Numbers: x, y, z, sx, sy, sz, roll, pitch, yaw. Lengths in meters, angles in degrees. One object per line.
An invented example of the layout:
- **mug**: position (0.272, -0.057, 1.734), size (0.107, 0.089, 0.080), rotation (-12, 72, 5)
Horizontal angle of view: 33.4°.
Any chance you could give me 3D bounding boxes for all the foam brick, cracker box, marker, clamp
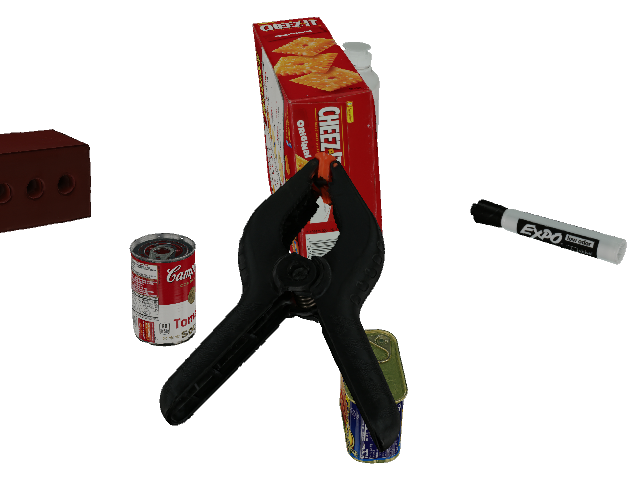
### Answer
- **foam brick**: position (-0.199, -0.040, 0.704), size (0.078, 0.053, 0.051), rotation (-13, 25, -38)
- **cracker box**: position (-0.005, -0.080, 0.897), size (0.072, 0.164, 0.214), rotation (-8, 27, -7)
- **marker**: position (0.167, -0.008, 0.796), size (0.121, 0.020, 0.020), rotation (19, 10, 32)
- **clamp**: position (-0.001, 0.032, 0.558), size (0.120, 0.171, 0.039), rotation (16, -27, 10)

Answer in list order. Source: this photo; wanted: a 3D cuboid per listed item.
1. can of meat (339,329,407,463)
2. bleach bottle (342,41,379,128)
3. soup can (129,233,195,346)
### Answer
- **can of meat**: position (0.048, 0.150, 1.021), size (0.057, 0.084, 0.102), rotation (-3, 36, -4)
- **bleach bottle**: position (0.028, -0.076, 1.097), size (0.068, 0.251, 0.102), rotation (-1, 28, -10)
- **soup can**: position (-0.166, 0.052, 1.127), size (0.068, 0.102, 0.068), rotation (2, 24, -1)
